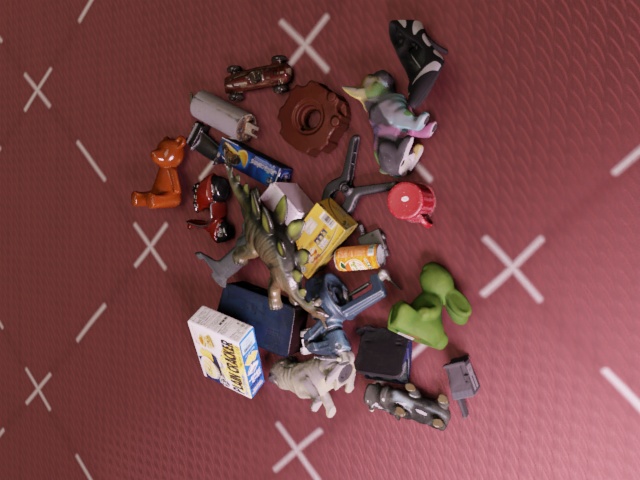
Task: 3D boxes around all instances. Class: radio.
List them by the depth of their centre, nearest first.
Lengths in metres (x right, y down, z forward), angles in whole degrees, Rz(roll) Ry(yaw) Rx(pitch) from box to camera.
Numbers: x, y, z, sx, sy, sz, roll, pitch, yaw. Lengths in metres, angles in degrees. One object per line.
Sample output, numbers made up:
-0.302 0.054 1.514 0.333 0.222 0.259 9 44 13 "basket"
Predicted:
-0.148 0.193 1.350 0.230 0.073 0.131 16 98 24 "radio"

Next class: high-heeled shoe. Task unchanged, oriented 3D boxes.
0.178 -0.370 1.104 0.145 0.249 0.086 26 142 3 "high-heeled shoe"

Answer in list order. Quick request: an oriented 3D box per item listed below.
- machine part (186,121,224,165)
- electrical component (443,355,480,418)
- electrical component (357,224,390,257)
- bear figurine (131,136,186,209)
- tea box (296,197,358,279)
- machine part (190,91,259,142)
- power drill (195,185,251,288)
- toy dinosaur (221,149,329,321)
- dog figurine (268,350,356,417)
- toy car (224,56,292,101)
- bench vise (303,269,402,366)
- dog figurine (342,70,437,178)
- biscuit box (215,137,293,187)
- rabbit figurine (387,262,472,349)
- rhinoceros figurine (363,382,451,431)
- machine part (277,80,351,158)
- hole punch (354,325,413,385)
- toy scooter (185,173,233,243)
-0.303 -0.255 1.435 0.139 0.039 0.084 43 104 21 "machine part"
0.302 0.307 1.122 0.048 0.075 0.119 -22 77 26 "electrical component"
0.122 0.002 1.234 0.063 0.021 0.094 -26 79 25 "electrical component"
-0.429 -0.186 1.452 0.120 0.132 0.195 12 104 39 "bear figurine"
-0.003 -0.004 1.249 0.098 0.068 0.169 46 124 11 "tea box"
-0.251 -0.319 1.385 0.243 0.079 0.079 29 104 23 "machine part"
-0.205 0.003 1.344 0.207 0.086 0.232 -35 82 -10 "power drill"
-0.117 -0.010 1.204 0.472 0.105 0.198 49 136 26 "toy dinosaur"
-0.022 0.305 1.284 0.191 0.121 0.172 29 71 41 "dog figurine"
-0.162 -0.405 1.352 0.202 0.053 0.089 -1 94 26 "toy car"
0.060 0.152 1.197 0.240 0.128 0.224 -34 46 20 "bench vise"
0.134 -0.261 1.176 0.219 0.108 0.191 37 107 26 "dog figurine"
-0.167 -0.192 1.353 0.203 0.063 0.059 29 105 24 "biscuit box"
0.237 0.130 1.126 0.159 0.121 0.170 21 77 15 "rabbit figurine"
0.190 0.355 1.168 0.190 0.112 0.073 13 69 12 "rhinoceros figurine"
-0.018 -0.288 1.279 0.180 0.056 0.179 1 92 28 "machine part"
0.148 0.260 1.203 0.142 0.092 0.116 2 60 28 "hole punch"
-0.301 -0.081 1.420 0.135 0.075 0.183 -4 94 28 "toy scooter"
